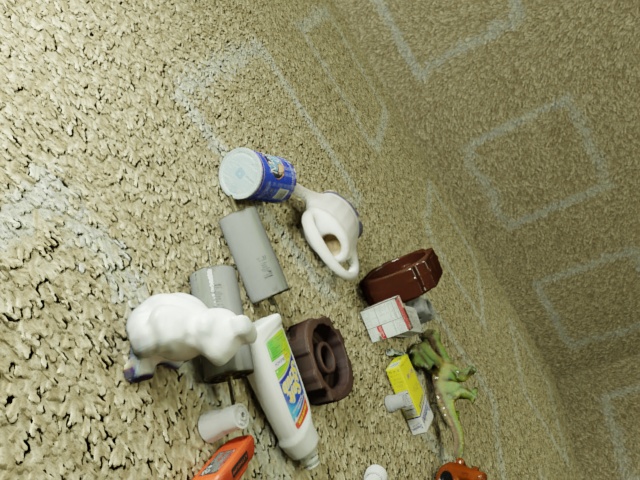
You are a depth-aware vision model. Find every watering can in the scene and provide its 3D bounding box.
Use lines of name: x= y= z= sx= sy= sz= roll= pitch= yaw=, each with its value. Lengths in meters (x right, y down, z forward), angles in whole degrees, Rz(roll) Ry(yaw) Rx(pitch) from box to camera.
watering can: x=0.004 y=-0.063 z=1.255 sx=0.345 sy=0.103 sz=0.228 roll=57 pitch=25 yaw=-10

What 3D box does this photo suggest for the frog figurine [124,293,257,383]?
frog figurine: x=-0.169 y=0.114 z=0.683 sx=0.136 sy=0.158 sz=0.125 roll=28 pitch=41 yaw=-52

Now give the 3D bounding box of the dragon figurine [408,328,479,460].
dragon figurine: x=0.336 y=0.405 z=1.488 sx=0.242 sy=0.120 sz=0.418 roll=41 pitch=29 yaw=-7
